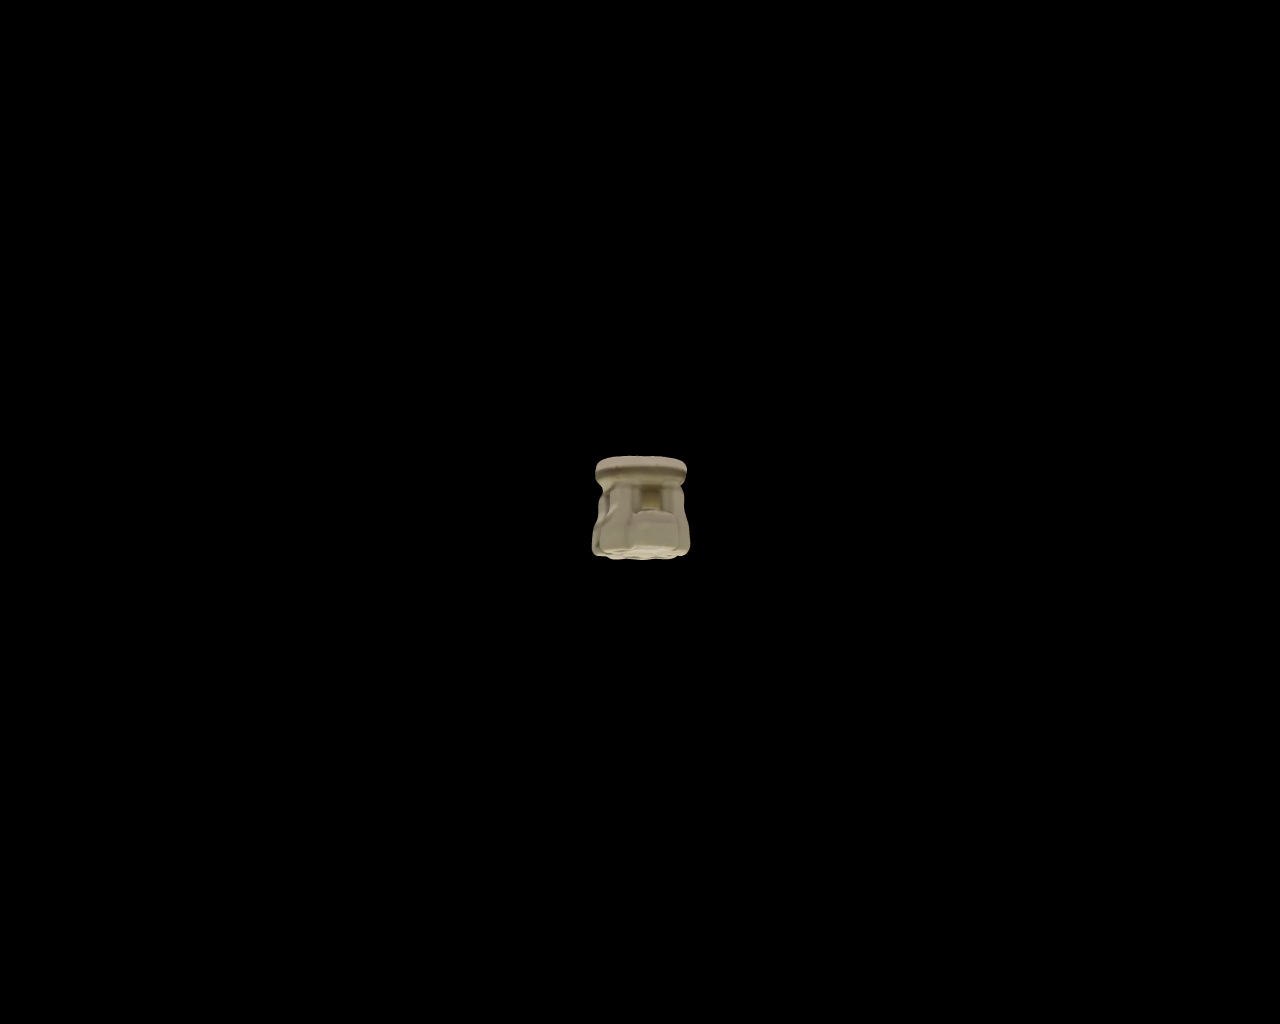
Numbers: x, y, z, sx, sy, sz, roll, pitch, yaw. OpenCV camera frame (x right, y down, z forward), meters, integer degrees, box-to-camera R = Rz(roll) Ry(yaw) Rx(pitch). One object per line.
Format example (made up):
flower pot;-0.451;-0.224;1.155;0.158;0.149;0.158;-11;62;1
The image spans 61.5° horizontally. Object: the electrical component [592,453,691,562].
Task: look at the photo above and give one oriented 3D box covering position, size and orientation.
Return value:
electrical component;0.001;-0.003;0.650;0.058;0.057;0.078;3;-10;-15
